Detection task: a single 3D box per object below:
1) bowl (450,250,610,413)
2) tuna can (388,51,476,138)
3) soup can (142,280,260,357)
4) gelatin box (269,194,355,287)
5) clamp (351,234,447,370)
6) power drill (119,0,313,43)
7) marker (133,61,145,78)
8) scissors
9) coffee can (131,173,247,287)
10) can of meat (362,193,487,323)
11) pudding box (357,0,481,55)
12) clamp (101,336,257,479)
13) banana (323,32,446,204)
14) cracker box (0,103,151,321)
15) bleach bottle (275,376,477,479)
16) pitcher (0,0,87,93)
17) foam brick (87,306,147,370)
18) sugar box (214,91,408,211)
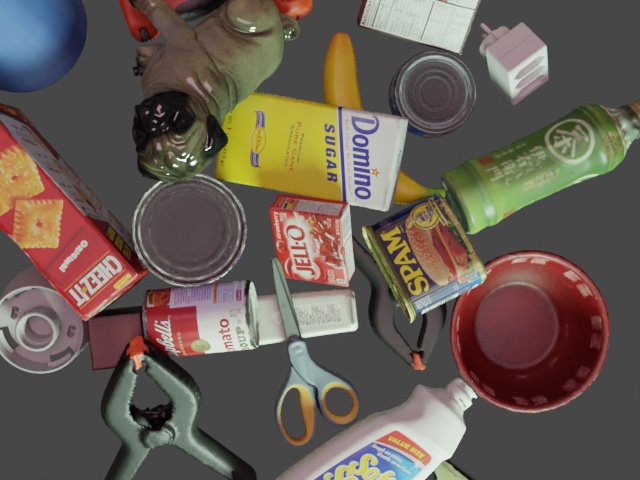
[{"bbox_3d":[0.206,0.090,1.078,0.162,0.055,0.162,0,91,-4],"label":"bowl"},{"bbox_3d":[0.114,-0.147,1.078,0.086,0.034,0.086,0,90,-4],"label":"tuna can"},{"bbox_3d":[-0.113,0.076,1.026,0.102,0.068,0.068,-6,91,4],"label":"soup can"},{"bbox_3d":[-0.007,0.001,1.040,0.073,0.030,0.089,8,130,18],"label":"gelatin box"},{"bbox_3d":[0.073,0.046,1.078,0.120,0.039,0.171,-2,88,7],"label":"clamp"},{"bbox_3d":[-0.116,-0.285,1.049,0.187,0.057,0.184,-18,86,-3],"label":"power drill"},{"bbox_3d":[-0.128,-0.185,1.069,0.121,0.020,0.020,-17,92,-3],"label":"marker"},{"bbox_3d":[-0.004,0.112,1.059,0.096,0.016,0.202,0,107,-10],"label":"scissors"},{"bbox_3d":[-0.120,-0.010,1.011,0.102,0.140,0.103,0,91,-4],"label":"coffee can"},{"bbox_3d":[0.101,0.015,1.028,0.084,0.057,0.102,-26,77,-3],"label":"can of meat"},{"bbox_3d":[0.101,-0.242,1.055,0.113,0.039,0.090,16,124,-3],"label":"pudding box"},{"bbox_3d":[-0.145,0.182,1.026,0.164,0.036,0.210,-5,122,-8],"label":"clamp"},{"bbox_3d":[0.047,-0.110,1.072,0.069,0.037,0.198,-32,91,2],"label":"banana"},{"bbox_3d":[-0.254,-0.030,0.990,0.072,0.164,0.213,-41,93,-1],"label":"cracker box"},{"bbox_3d":[0.048,0.221,1.067,0.251,0.068,0.102,-40,95,-5],"label":"bleach bottle"},{"bbox_3d":[-0.301,-0.211,0.944,0.145,0.243,0.149,-5,86,-1],"label":"pitcher"},{"bbox_3d":[-0.193,0.094,1.040,0.051,0.078,0.053,-7,91,-2],"label":"foam brick"},{"bbox_3d":[-0.009,-0.089,1.041,0.176,0.048,0.093,11,99,13],"label":"sugar box"}]
